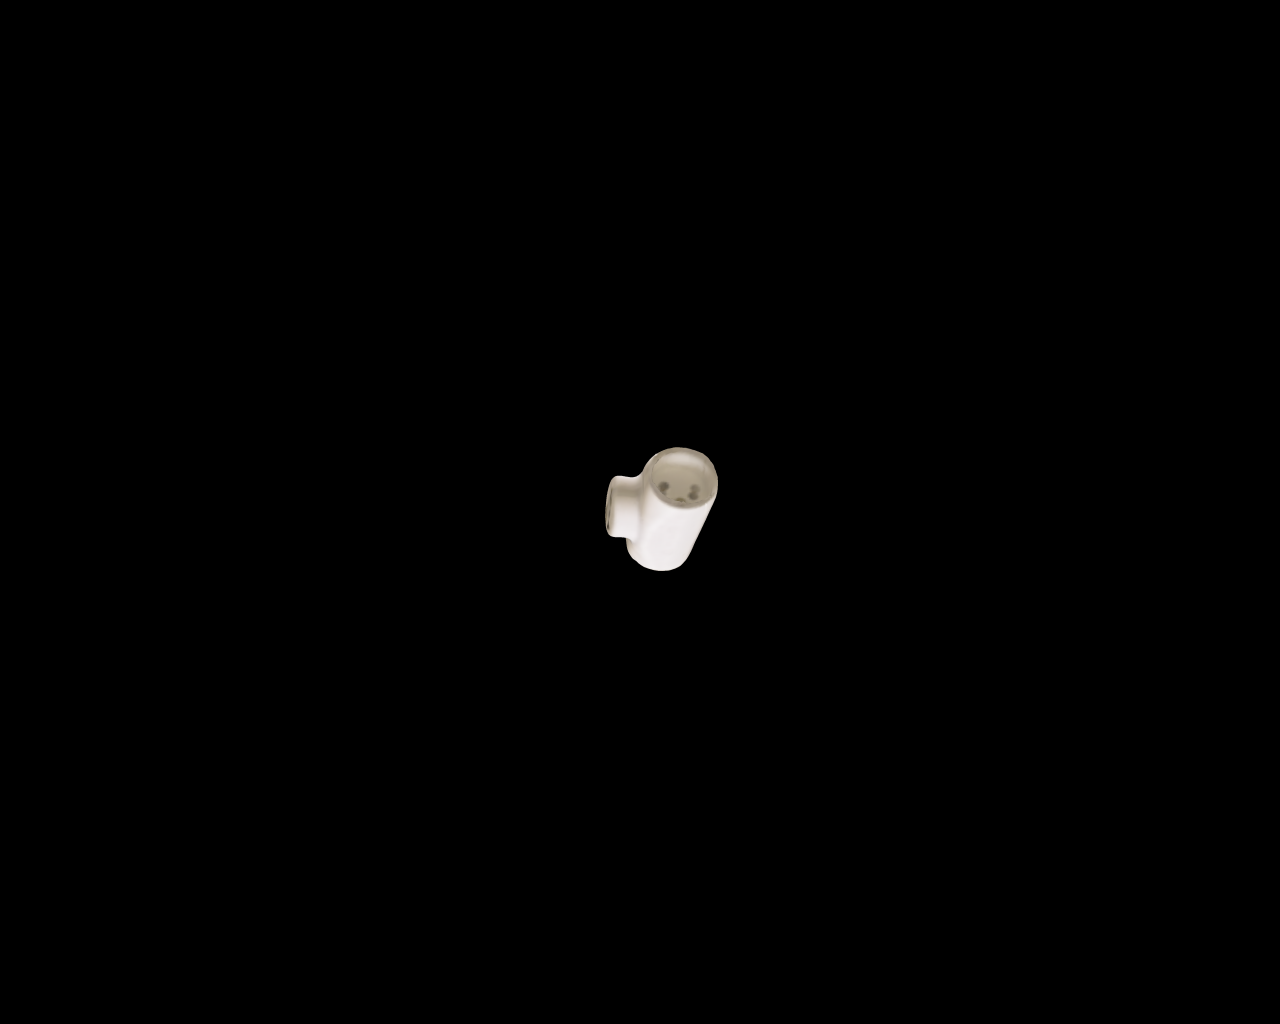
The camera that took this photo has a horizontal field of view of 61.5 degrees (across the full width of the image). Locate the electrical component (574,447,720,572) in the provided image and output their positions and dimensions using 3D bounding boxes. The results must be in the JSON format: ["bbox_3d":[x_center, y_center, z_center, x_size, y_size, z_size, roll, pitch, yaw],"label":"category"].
[{"bbox_3d":[0.001,-0.003,0.650,0.079,0.044,0.077,6,-32,-9],"label":"electrical component"}]
